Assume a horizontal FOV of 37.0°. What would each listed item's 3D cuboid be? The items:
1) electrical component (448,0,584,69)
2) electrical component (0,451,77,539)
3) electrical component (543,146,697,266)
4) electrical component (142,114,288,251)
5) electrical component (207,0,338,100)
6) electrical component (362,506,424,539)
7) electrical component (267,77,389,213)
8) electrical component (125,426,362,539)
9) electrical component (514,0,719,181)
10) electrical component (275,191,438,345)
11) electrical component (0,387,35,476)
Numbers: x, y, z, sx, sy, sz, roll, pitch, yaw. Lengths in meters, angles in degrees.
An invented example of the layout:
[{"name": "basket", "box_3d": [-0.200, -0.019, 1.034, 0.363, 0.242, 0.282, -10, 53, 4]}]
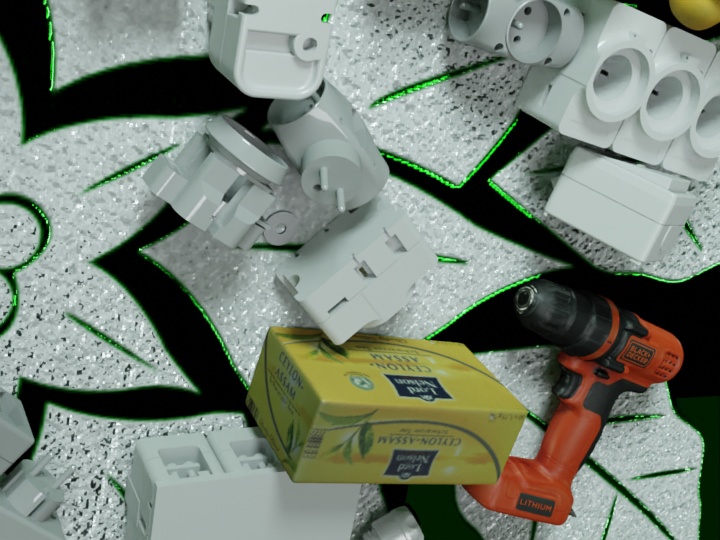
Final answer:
[{"name": "electrical component", "box_3d": [0.106, -0.174, 0.681, 0.077, 0.044, 0.079, 8, 111, -31]}, {"name": "electrical component", "box_3d": [-0.215, 0.147, 0.685, 0.076, 0.047, 0.066, -45, 127, 1]}, {"name": "electrical component", "box_3d": [0.180, -0.052, 0.760, 0.062, 0.096, 0.061, -4, 122, -59]}, {"name": "electrical component", "box_3d": [-0.080, -0.055, 0.640, 0.078, 0.058, 0.057, 34, 100, -36]}, {"name": "electrical component", "box_3d": [-0.050, -0.150, 0.602, 0.054, 0.059, 0.095, -1, 116, -28]}, {"name": "electrical component", "box_3d": [0.018, 0.215, 0.853, 0.061, 0.035, 0.035, -29, 126, -8]}, {"name": "electrical component", "box_3d": [-0.018, -0.066, 0.654, 0.043, 0.079, 0.077, -25, 129, 17]}, {"name": "electrical component", "box_3d": [-0.082, 0.160, 0.753, 0.150, 0.061, 0.089, -2, 117, -27]}, {"name": "electrical component", "box_3d": [0.197, -0.125, 0.744, 0.150, 0.061, 0.089, 12, 110, -32]}, {"name": "electrical component", "box_3d": [0.000, 0.000, 0.716, 0.089, 0.050, 0.055, -40, 126, -3]}, {"name": "electrical component", "box_3d": [-0.249, 0.101, 0.642, 0.077, 0.047, 0.065, -44, 128, 0]}]
